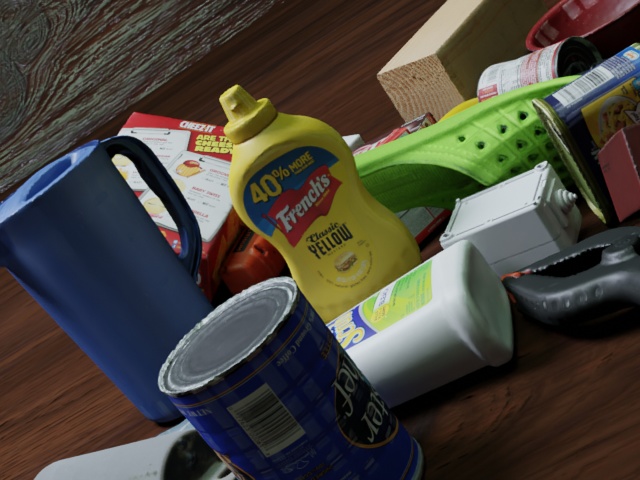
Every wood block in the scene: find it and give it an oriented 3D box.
[{"bbox_3d":[0.166,-0.214,1.195,0.091,0.090,0.205,-14,28,49],"label":"wood block"}]

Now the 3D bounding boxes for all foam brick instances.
[{"bbox_3d":[0.218,-0.048,0.690,0.051,0.053,0.078,-17,-7,1],"label":"foam brick"}]

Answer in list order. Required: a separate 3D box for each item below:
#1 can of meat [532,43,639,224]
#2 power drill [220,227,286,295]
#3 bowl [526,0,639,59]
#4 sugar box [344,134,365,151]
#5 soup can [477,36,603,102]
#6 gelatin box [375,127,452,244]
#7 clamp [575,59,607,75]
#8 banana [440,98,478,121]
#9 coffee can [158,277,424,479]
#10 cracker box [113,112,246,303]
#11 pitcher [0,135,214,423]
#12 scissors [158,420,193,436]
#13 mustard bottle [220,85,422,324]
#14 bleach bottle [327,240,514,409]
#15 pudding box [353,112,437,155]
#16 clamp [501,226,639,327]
[{"bbox_3d":[0.213,-0.077,0.758,0.084,0.102,0.057,-31,20,7],"label":"can of meat"},{"bbox_3d":[-0.007,0.001,1.030,0.188,0.057,0.184,-24,22,34],"label":"power drill"},{"bbox_3d":[0.282,-0.210,1.031,0.162,0.055,0.162,-32,18,12],"label":"bowl"},{"bbox_3d":[-0.025,-0.048,1.205,0.176,0.048,0.093,-42,21,-25],"label":"sugar box"},{"bbox_3d":[0.203,-0.142,0.987,0.102,0.068,0.068,-11,31,53],"label":"soup can"},{"bbox_3d":[0.072,-0.043,0.944,0.073,0.089,0.030,-42,9,-17],"label":"gelatin box"},{"bbox_3d":[0.245,-0.136,0.902,0.171,0.039,0.120,-20,6,-12],"label":"clamp"},{"bbox_3d":[0.128,-0.091,1.049,0.070,0.037,0.197,-15,27,49],"label":"banana"},{"bbox_3d":[-0.016,0.108,0.652,0.103,0.140,0.103,-32,18,12],"label":"coffee can"},{"bbox_3d":[-0.158,-0.040,1.125,0.164,0.072,0.213,11,41,10],"label":"cracker box"},{"bbox_3d":[-0.173,0.035,0.951,0.149,0.242,0.145,-32,18,12],"label":"pitcher"},{"bbox_3d":[-0.117,0.158,0.914,0.202,0.016,0.096,-25,20,31],"label":"scissors"},{"bbox_3d":[-0.012,-0.034,0.798,0.096,0.191,0.058,-32,18,12],"label":"mustard bottle"},{"bbox_3d":[0.014,0.096,0.757,0.251,0.068,0.102,-32,17,21],"label":"bleach bottle"},{"bbox_3d":[0.068,-0.081,1.126,0.114,0.039,0.090,-21,24,40],"label":"pudding box"},{"bbox_3d":[0.204,0.011,0.659,0.164,0.036,0.210,-36,12,-32],"label":"clamp"}]
